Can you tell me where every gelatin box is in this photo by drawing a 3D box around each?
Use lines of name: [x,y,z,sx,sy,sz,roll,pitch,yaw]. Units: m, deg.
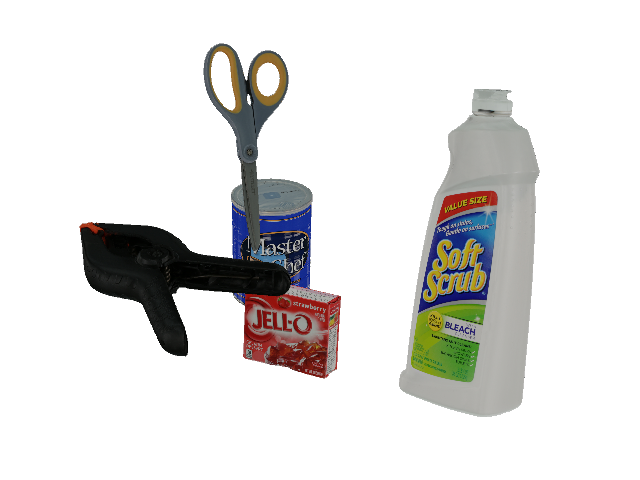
gelatin box: [-0.027,0.080,0.977,0.089,0.073,0.030,11,19,25]

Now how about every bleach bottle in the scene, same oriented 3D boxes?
bleach bottle: [0.121,0.006,0.848,0.067,0.251,0.103,-7,14,-44]

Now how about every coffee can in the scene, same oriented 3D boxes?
coffee can: [-0.063,0.004,1.367,0.103,0.140,0.103,1,26,-1]

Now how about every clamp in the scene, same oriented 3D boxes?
clamp: [-0.109,0.023,0.795,0.120,0.039,0.172,-17,37,-40]

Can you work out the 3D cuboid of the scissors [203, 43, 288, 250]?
scissors: [-0.057,-0.100,1.054,0.096,0.202,0.016,-23,11,-25]
